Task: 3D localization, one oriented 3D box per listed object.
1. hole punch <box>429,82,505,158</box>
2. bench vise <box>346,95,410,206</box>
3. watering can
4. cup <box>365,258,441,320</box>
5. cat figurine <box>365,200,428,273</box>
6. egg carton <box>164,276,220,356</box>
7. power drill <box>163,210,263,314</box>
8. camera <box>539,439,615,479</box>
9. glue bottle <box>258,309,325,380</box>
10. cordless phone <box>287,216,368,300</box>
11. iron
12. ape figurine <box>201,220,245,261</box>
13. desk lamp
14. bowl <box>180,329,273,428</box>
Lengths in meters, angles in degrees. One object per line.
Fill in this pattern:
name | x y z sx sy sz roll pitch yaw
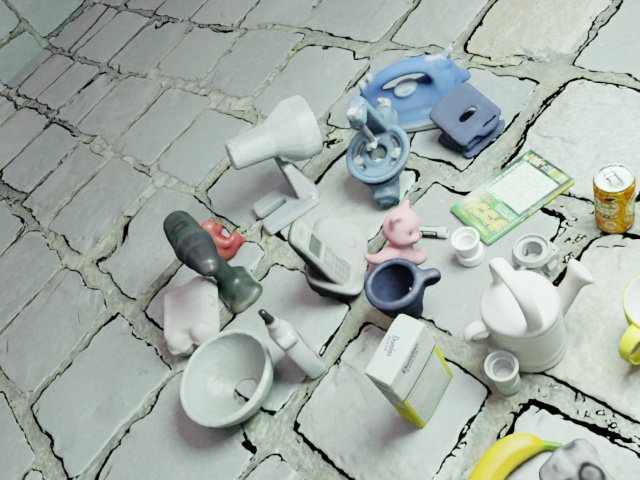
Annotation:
hole punch | 0.273 -0.224 1.060 0.109 0.091 0.100 -43 47 -7
bench vise | 0.091 -0.196 1.048 0.121 0.220 0.207 -22 48 12
watering can | 0.268 0.085 0.752 0.173 0.195 0.100 -44 47 -9
cup | 0.139 0.084 0.892 0.117 0.095 0.091 -19 49 15
cat figurine | 0.123 0.001 0.949 0.128 0.118 0.067 -44 47 -8
egg carton | -0.236 0.140 1.070 0.107 0.070 0.150 -25 47 10
power drill | -0.192 0.041 1.027 0.076 0.209 0.228 -43 47 -7
camera | 0.280 0.314 0.633 0.137 0.101 0.143 -32 47 3
glue bottle | -0.050 0.153 0.888 0.037 0.174 0.078 -40 47 -5
cordless phone | 0.009 0.003 0.963 0.094 0.186 0.147 -10 52 22
iron | 0.165 -0.300 1.143 0.257 0.142 0.118 -10 52 22
ape figurine | -0.205 -0.006 1.151 0.077 0.092 0.076 25 70 39
desk lamp | -0.075 -0.148 1.106 0.203 0.214 0.117 -36 47 -1
bowl | -0.141 0.236 0.941 0.167 0.075 0.167 -15 50 18
